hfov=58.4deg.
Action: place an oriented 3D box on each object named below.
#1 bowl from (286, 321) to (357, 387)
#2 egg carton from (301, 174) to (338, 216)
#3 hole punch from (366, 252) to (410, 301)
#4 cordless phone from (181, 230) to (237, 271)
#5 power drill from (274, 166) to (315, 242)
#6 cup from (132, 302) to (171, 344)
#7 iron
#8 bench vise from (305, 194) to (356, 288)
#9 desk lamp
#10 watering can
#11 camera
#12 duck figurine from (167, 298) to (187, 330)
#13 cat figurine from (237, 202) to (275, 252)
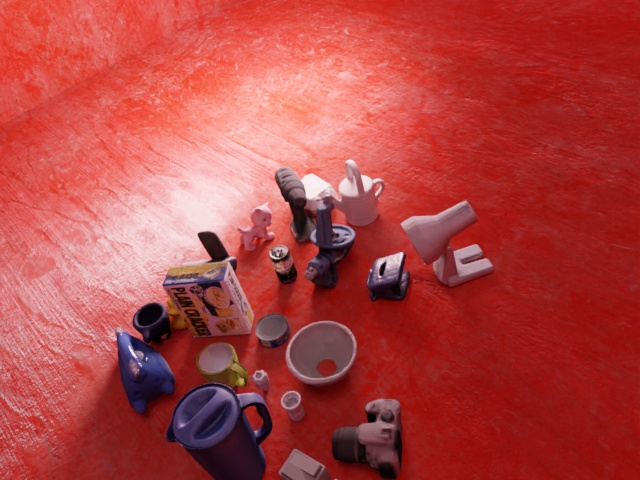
[{"bbox_3d":[0.009,0.274,1.320,0.167,0.075,0.167,-8,44,8],"label":"bowl"},{"bbox_3d":[-0.020,-0.138,1.749,0.107,0.069,0.149,-38,48,-21],"label":"egg carton"},{"bbox_3d":[0.169,0.090,1.447,0.101,0.091,0.109,3,47,19],"label":"hole punch"},{"bbox_3d":[-0.319,0.039,1.573,0.147,0.185,0.094,-9,44,8],"label":"cordless phone"},{"bbox_3d":[-0.064,-0.099,1.621,0.075,0.209,0.229,-22,44,-6],"label":"power drill"},{"bbox_3d":[-0.424,0.232,1.474,0.091,0.095,0.117,-11,44,5],"label":"cup"},{"bbox_3d":[-0.453,0.289,1.392,0.119,0.142,0.257,-32,46,-16],"label":"iron"},{"bbox_3d":[0.025,0.005,1.481,0.121,0.220,0.207,-2,46,15],"label":"bench vise"},{"bbox_3d":[0.309,0.009,1.400,0.203,0.214,0.117,-20,44,-4],"label":"desk lamp"},{"bbox_3d":[0.098,-0.136,1.622,0.173,0.194,0.100,-37,47,-20],"label":"watering can"},{"bbox_3d":[0.095,0.394,1.156,0.136,0.101,0.143,-3,45,13],"label":"camera"},{"bbox_3d":[-0.373,0.175,1.524,0.077,0.086,0.104,-1,46,16],"label":"duck figurine"},{"bbox_3d":[-0.186,-0.048,1.670,0.128,0.118,0.067,-33,46,-17],"label":"cat figurine"}]
